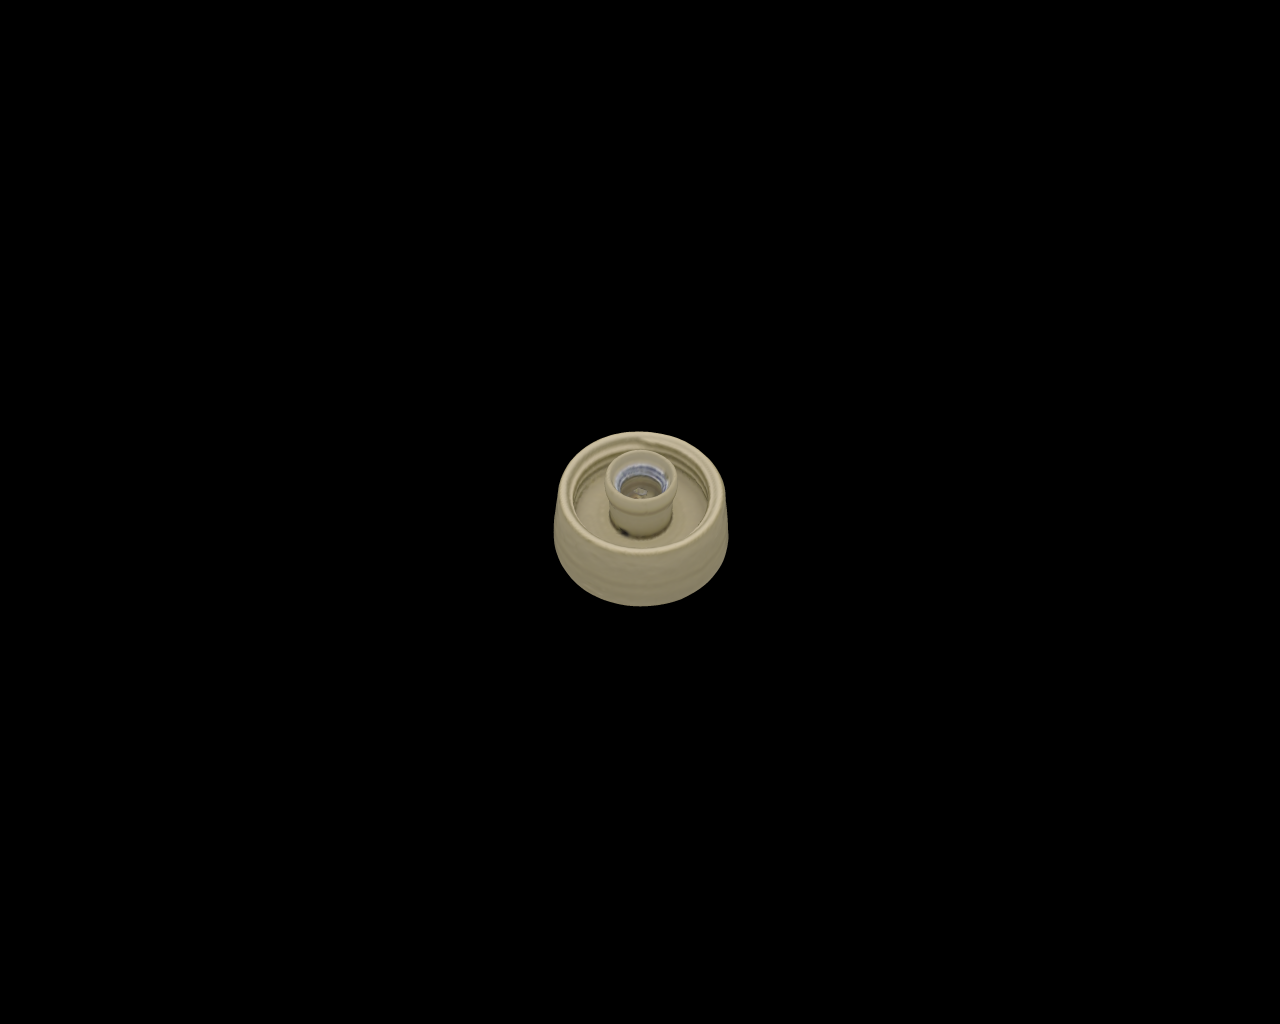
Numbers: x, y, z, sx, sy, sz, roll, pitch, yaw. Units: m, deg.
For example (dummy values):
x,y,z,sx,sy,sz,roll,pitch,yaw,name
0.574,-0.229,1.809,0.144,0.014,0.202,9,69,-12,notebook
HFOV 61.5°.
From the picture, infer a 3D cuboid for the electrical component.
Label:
x,y,z,sx,sy,sz,roll,pitch,yaw,name
0.001,-0.003,0.650,0.108,0.108,0.060,0,-40,0,electrical component
